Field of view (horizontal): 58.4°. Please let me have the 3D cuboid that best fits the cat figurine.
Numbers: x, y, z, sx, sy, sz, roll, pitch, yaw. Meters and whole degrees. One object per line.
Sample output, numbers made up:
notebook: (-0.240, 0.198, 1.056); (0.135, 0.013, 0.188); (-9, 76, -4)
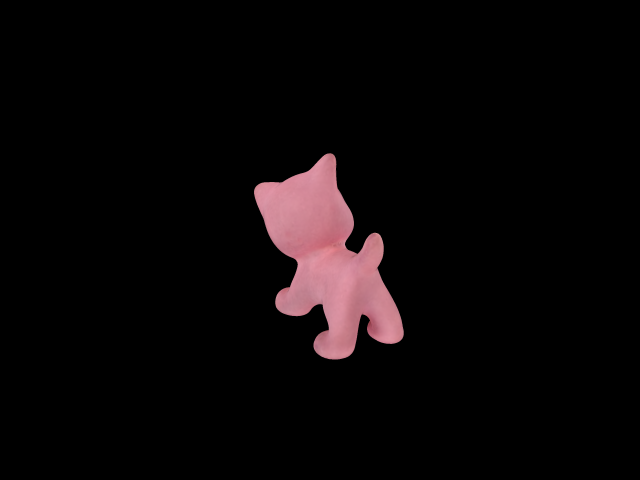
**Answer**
cat figurine: (0.004, 0.001, 0.400); (0.067, 0.118, 0.127); (-14, 27, -29)
